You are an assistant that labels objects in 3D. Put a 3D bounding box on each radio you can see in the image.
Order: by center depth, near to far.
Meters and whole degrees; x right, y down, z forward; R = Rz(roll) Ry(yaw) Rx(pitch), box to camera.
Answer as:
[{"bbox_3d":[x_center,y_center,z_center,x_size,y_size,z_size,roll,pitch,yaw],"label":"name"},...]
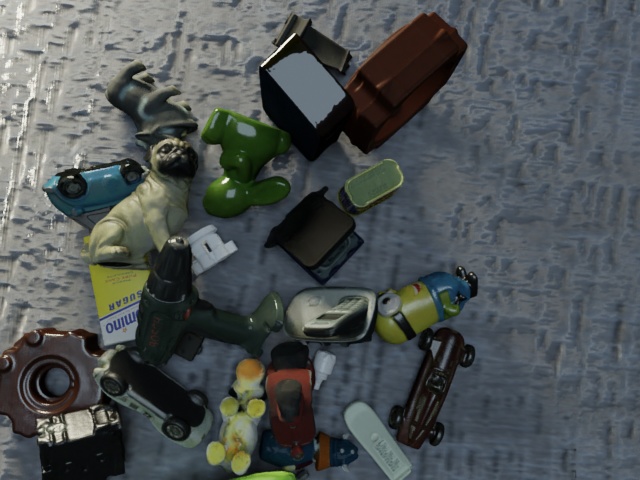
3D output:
[{"bbox_3d":[-0.024,-0.204,0.822,0.073,0.229,0.131,-42,91,-4],"label":"radio"}]

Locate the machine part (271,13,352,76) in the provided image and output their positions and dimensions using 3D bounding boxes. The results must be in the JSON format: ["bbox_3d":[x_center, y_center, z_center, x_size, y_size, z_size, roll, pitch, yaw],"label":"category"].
[{"bbox_3d":[-0.007,-0.336,0.933,0.139,0.039,0.084,31,77,2],"label":"machine part"}]

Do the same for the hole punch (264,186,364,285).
[{"bbox_3d":[-0.002,-0.003,0.881,0.142,0.092,0.116,-47,59,-4],"label":"hole punch"}]

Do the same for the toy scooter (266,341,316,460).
[{"bbox_3d":[-0.041,0.244,0.809,0.075,0.184,0.135,-7,105,0],"label":"toy scooter"}]

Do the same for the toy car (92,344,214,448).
[{"bbox_3d":[-0.254,0.238,0.826,0.202,0.073,0.056,38,125,-5],"label":"toy car"}]

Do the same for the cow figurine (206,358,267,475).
[{"bbox_3d":[-0.119,0.274,0.838,0.068,0.098,0.167,13,64,3],"label":"cow figurine"}]

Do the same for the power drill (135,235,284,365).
[{"bbox_3d":[-0.159,0.102,0.787,0.207,0.086,0.232,11,126,-33],"label":"power drill"}]

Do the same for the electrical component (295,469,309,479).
[{"bbox_3d":[-0.050,0.420,0.841,0.102,0.045,0.078,-26,88,-6],"label":"electrical component"}]

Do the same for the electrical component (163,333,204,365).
[{"bbox_3d":[-0.221,0.166,0.870,0.063,0.021,0.094,29,82,-1],"label":"electrical component"}]

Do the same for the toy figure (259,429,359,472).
[{"bbox_3d":[-0.017,0.329,0.848,0.154,0.058,0.064,9,89,-8],"label":"toy figure"}]

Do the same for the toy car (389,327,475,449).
[{"bbox_3d":[0.182,0.240,0.874,0.089,0.053,0.202,25,81,-4],"label":"toy car"}]

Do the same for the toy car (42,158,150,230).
[{"bbox_3d":[-0.347,-0.069,0.856,0.162,0.109,0.102,-14,109,-22],"label":"toy car"}]

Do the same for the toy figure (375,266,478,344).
[{"bbox_3d":[0.170,0.106,0.874,0.180,0.082,0.089,-19,83,-8],"label":"toy figure"}]

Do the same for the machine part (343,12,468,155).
[{"bbox_3d":[0.121,-0.243,0.848,0.201,0.201,0.087,-42,86,-7],"label":"machine part"}]

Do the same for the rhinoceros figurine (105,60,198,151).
[{"bbox_3d":[-0.270,-0.203,0.883,0.190,0.073,0.112,44,81,2],"label":"rhinoceros figurine"}]

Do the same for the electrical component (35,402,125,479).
[{"bbox_3d":[-0.351,0.314,0.794,0.115,0.058,0.134,-8,121,-25],"label":"electrical component"}]

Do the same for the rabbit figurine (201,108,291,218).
[{"bbox_3d":[-0.124,-0.112,0.879,0.159,0.121,0.170,20,101,-8],"label":"rabbit figurine"}]

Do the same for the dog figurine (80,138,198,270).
[{"bbox_3d":[-0.270,-0.056,0.808,0.172,0.121,0.190,-1,77,-14],"label":"dog figurine"}]

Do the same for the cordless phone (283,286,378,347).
[{"bbox_3d":[-0.003,0.122,0.794,0.147,0.184,0.088,-2,91,24],"label":"cordless phone"}]

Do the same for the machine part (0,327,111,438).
[{"bbox_3d":[-0.411,0.221,0.835,0.179,0.056,0.179,0,85,-5],"label":"machine part"}]
